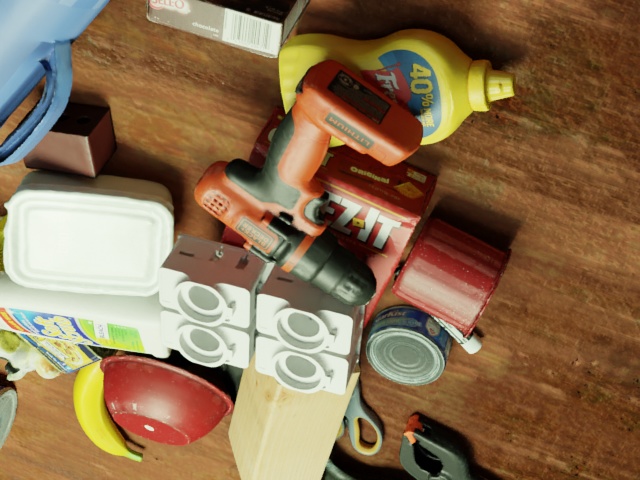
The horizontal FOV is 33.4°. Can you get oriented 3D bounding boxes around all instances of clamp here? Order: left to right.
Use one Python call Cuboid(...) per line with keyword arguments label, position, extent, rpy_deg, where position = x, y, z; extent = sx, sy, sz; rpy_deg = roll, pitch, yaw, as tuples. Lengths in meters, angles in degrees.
Cuboid(label="clamp", position=(-0.107, 0.135, 1.201), extent=(0.164, 0.036, 0.210), rpy_deg=(33, 138, -10))
Cuboid(label="clamp", position=(0.135, 0.271, 1.221), extent=(0.120, 0.039, 0.171), rpy_deg=(-28, 111, 31))

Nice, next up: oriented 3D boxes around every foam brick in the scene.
Cuboid(label="foam brick", position=(-0.245, -0.099, 1.038), extent=(0.078, 0.053, 0.051), rpy_deg=(9, 132, 14))

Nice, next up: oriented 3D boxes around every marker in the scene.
Cuboid(label="marker", position=(0.117, 0.069, 1.063), extent=(0.121, 0.020, 0.020), rpy_deg=(44, 131, -18))

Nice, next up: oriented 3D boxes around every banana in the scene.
Cuboid(label="banana", position=(-0.274, 0.208, 1.337), extent=(0.069, 0.037, 0.198), rpy_deg=(-6, 131, 3))

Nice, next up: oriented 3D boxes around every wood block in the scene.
Cuboid(label="wood block", position=(-0.033, 0.177, 1.150), extent=(0.090, 0.090, 0.206), rpy_deg=(-5, 137, -20))

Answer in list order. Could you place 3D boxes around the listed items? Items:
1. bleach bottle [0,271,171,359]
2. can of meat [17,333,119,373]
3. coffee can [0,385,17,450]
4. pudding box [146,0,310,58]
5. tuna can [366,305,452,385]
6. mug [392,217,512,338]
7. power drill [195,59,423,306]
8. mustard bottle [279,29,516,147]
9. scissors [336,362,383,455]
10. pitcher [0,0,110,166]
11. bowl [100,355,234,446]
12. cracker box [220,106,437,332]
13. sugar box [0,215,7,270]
Cuboid(label="bleach bottle", position=(-0.283, 0.072, 1.136), extent=(0.251, 0.068, 0.102), rpy_deg=(5, 150, 0))
Cuboid(label="can of meat", position=(-0.291, 0.103, 1.234), extent=(0.084, 0.057, 0.102), rpy_deg=(-25, 117, 38))
Cuboid(label="coffee can", position=(-0.479, 0.219, 1.381), extent=(0.140, 0.102, 0.103), rpy_deg=(18, 134, 7))
Cuboid(label="pudding box", position=(-0.071, -0.197, 0.854), extent=(0.113, 0.090, 0.039), rpy_deg=(19, 136, 4))
Cuboid(label="tuna can", position=(0.091, 0.110, 1.099), extent=(0.086, 0.033, 0.086), rpy_deg=(11, 133, 12))
Cuboid(label="mug", position=(0.118, 0.033, 0.993), extent=(0.081, 0.093, 0.117), rpy_deg=(27, 171, 4))
Cuboid(label="power drill", position=(0.005, -0.042, 0.890), extent=(0.184, 0.057, 0.188), rpy_deg=(34, 128, -6))
Cuboid(label="mustard bottle", position=(0.066, -0.125, 0.883), extent=(0.192, 0.058, 0.096), rpy_deg=(1, 119, 21))
Cuboid(label="scissors", position=(0.019, 0.170, 1.194), extent=(0.096, 0.016, 0.201), rpy_deg=(-1, 129, 23))
Cuboid(label="pitcher", position=(-0.267, -0.185, 0.917), extent=(0.149, 0.145, 0.243), rpy_deg=(34, 132, -29))
Cuboid(label="bowl", position=(-0.181, 0.189, 1.204), extent=(0.162, 0.055, 0.162), rpy_deg=(15, 152, 8))
Cuboid(label="cracker box", position=(-0.007, 0.001, 1.016), extent=(0.164, 0.072, 0.214), rpy_deg=(24, 133, 1))
Cuboid(label="sugar box", position=(-0.314, 0.014, 1.171), extent=(0.177, 0.048, 0.093), rpy_deg=(-14, 123, 33))
